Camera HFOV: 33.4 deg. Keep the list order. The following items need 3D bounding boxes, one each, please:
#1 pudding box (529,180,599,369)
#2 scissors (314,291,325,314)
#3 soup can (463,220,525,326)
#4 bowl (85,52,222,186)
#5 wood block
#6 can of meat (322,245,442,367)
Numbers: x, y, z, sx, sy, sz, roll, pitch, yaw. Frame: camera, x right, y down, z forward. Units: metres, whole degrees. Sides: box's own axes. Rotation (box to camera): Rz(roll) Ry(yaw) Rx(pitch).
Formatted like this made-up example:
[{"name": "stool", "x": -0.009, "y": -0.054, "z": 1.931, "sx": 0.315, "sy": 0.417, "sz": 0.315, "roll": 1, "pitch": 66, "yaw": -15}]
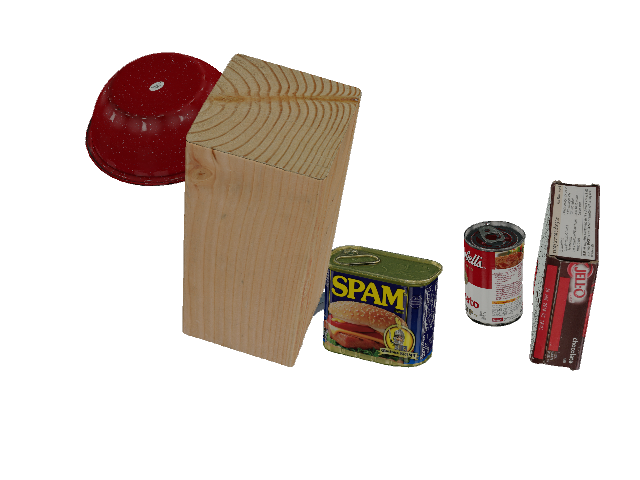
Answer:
[{"name": "pudding box", "x": 0.174, "y": 0.022, "z": 0.755, "sx": 0.039, "sy": 0.090, "sz": 0.113, "roll": 8, "pitch": 32, "yaw": 8}, {"name": "scissors", "x": 0.016, "y": 0.072, "z": 1.185, "sx": 0.202, "sy": 0.016, "sz": 0.096, "roll": 3, "pitch": 22, "yaw": 3}, {"name": "soup can", "x": 0.198, "y": 0.038, "z": 1.212, "sx": 0.068, "sy": 0.102, "sz": 0.068, "roll": -4, "pitch": 28, "yaw": 2}, {"name": "bowl", "x": -0.148, "y": -0.127, "z": 1.002, "sx": 0.162, "sy": 0.162, "sz": 0.055, "roll": 0, "pitch": -40, "yaw": 9}, {"name": "wood block", "x": -0.039, "y": -0.014, "z": 0.741, "sx": 0.091, "sy": 0.090, "sz": 0.206, "roll": 17, "pitch": -40, "yaw": 7}, {"name": "can of meat", "x": 0.051, "y": 0.058, "z": 0.930, "sx": 0.102, "sy": 0.084, "sz": 0.057, "roll": 11, "pitch": 21, "yaw": 25}]
